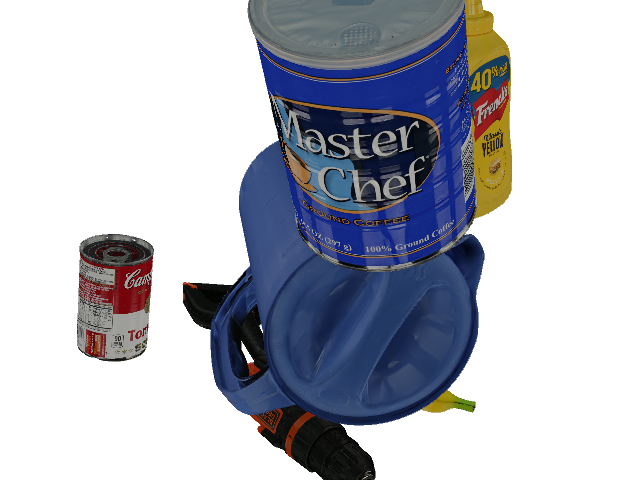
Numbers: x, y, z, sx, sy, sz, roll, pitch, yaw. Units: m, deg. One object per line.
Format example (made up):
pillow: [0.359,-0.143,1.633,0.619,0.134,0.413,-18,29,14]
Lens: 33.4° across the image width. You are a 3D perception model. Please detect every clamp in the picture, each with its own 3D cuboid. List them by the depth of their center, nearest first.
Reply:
clamp: [-0.088,0.091,1.254,0.210,0.036,0.164,13,23,27]

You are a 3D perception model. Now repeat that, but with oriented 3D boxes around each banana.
banana: [0.110,0.149,1.240,0.069,0.037,0.198,9,22,-21]

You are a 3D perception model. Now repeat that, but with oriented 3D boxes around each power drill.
power drill: [0.006,0.108,0.947,0.057,0.188,0.185,10,17,-47]

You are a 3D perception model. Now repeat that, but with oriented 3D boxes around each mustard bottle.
mustard bottle: [0.127,-0.118,0.912,0.058,0.192,0.096,17,32,39]

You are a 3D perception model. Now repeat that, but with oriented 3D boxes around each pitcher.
pitcher: [0.001,0.016,0.744,0.149,0.145,0.243,6,22,-14]

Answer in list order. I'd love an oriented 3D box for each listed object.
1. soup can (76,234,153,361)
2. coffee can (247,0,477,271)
soup can: [-0.193,0.054,0.999,0.068,0.102,0.068,6,21,-3]
coffee can: [0.026,-0.068,0.544,0.103,0.102,0.140,0,-44,12]
